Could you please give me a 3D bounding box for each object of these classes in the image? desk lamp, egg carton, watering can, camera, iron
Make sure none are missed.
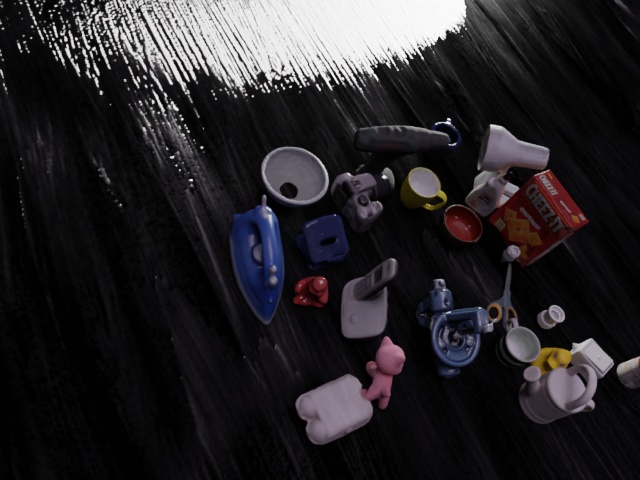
[{"bbox_3d":[0.495,-0.195,1.536,0.203,0.213,0.118,21,56,-7],"label":"desk lamp"},{"bbox_3d":[0.030,0.340,1.145,0.151,0.069,0.107,-19,69,-28],"label":"egg carton"},{"bbox_3d":[0.525,0.332,1.255,0.173,0.194,0.101,6,60,-17],"label":"watering can"},{"bbox_3d":[0.119,-0.112,1.419,0.137,0.100,0.143,-20,70,-28],"label":"camera"},{"bbox_3d":[-0.118,0.037,1.222,0.119,0.141,0.258,-2,62,-21],"label":"iron"}]

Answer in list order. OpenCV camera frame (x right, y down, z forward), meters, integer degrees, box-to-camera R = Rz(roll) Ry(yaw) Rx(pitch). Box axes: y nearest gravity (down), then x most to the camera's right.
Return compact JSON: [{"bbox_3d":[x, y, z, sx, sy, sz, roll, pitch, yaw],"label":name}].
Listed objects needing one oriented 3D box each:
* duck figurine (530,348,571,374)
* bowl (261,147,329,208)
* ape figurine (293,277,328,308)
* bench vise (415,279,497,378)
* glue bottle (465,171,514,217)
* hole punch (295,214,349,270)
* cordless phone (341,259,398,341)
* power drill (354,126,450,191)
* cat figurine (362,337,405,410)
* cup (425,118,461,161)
[{"bbox_3d":[0.562,0.286,1.360,0.105,0.086,0.077,-21,70,-29],"label":"duck figurine"},{"bbox_3d":[-0.068,-0.138,1.382,0.168,0.074,0.167,9,59,-15],"label":"bowl"},{"bbox_3d":[-0.012,0.108,1.250,0.077,0.092,0.076,45,57,9],"label":"ape figurine"},{"bbox_3d":[0.284,0.176,1.242,0.122,0.219,0.207,-18,69,-27],"label":"bench vise"},{"bbox_3d":[0.455,-0.131,1.509,0.078,0.173,0.037,36,56,3],"label":"glue bottle"},{"bbox_3d":[0.012,0.005,1.319,0.109,0.091,0.101,-18,69,-27],"label":"hole punch"},{"bbox_3d":[0.114,0.129,1.228,0.094,0.185,0.147,9,59,-14],"label":"cordless phone"},{"bbox_3d":[0.181,-0.211,1.434,0.230,0.208,0.075,5,60,-17],"label":"power drill"},{"bbox_3d":[0.139,0.274,1.194,0.067,0.117,0.128,18,57,-9],"label":"cat figurine"},{"bbox_3d":[0.334,-0.275,1.595,0.092,0.095,0.118,22,56,-7],"label":"cup"}]
